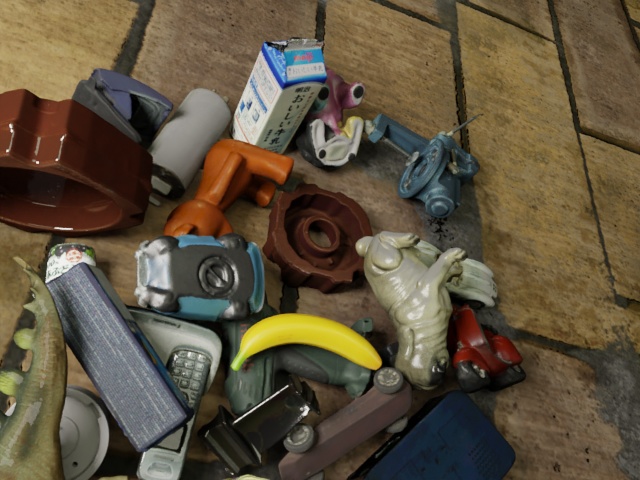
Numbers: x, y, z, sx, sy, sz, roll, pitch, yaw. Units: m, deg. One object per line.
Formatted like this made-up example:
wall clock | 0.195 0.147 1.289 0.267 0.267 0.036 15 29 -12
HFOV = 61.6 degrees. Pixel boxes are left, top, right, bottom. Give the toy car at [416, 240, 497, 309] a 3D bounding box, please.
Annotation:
toy car | 0.210 0.056 0.893 0.202 0.056 0.073 19 57 -13

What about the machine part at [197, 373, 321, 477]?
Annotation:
machine part | -0.068 0.212 0.629 0.139 0.039 0.084 -32 97 -2

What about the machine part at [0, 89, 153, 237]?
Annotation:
machine part | -0.315 -0.079 0.621 0.201 0.201 0.087 -8 66 22

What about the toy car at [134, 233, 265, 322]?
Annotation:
toy car | -0.154 0.052 0.661 0.161 0.103 0.109 2 73 -33

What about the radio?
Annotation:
radio | 0.145 0.311 0.714 0.229 0.073 0.131 -30 77 -35

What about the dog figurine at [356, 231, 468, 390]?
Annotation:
dog figurine | 0.111 0.097 0.754 0.173 0.121 0.190 14 71 25

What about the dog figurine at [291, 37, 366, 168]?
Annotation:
dog figurine | -0.022 -0.241 0.933 0.108 0.191 0.219 -15 36 -27

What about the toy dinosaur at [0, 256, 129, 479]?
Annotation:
toy dinosaur | -0.285 0.257 0.487 0.198 0.105 0.471 15 77 -10

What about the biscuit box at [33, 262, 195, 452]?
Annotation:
biscuit box | -0.215 0.123 0.572 0.063 0.059 0.202 -35 83 -10

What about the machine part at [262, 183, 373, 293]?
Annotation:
machine part | -0.002 -0.003 0.831 0.179 0.056 0.179 12 58 -20

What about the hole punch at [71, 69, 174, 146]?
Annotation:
hole punch | -0.282 -0.177 0.759 0.115 0.142 0.092 46 55 -13

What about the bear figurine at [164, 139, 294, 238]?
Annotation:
bear figurine | -0.133 -0.045 0.757 0.132 0.120 0.196 25 57 -15

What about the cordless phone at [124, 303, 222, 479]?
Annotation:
cordless phone | -0.203 0.178 0.625 0.146 0.088 0.184 18 62 -15

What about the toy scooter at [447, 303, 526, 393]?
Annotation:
toy scooter | 0.240 0.160 0.817 0.183 0.075 0.135 15 46 -48

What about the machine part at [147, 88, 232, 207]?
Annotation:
machine part | -0.202 -0.147 0.807 0.079 0.079 0.243 29 56 -8

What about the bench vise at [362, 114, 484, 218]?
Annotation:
bench vise | 0.178 -0.156 0.959 0.240 0.129 0.223 30 56 -15

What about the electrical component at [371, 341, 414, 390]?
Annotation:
electrical component | 0.117 0.187 0.783 0.119 0.047 0.075 -26 75 -32

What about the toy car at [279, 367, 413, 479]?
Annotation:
toy car | 0.034 0.237 0.685 0.202 0.089 0.053 -26 37 -21

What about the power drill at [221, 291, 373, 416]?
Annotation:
power drill | -0.033 0.126 0.731 0.207 0.086 0.232 15 59 -21
